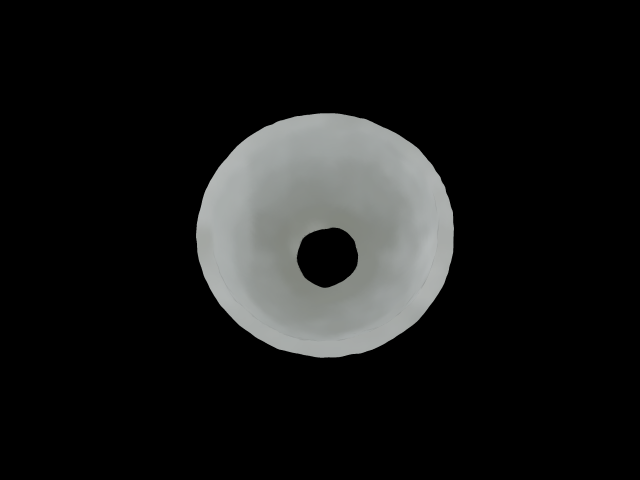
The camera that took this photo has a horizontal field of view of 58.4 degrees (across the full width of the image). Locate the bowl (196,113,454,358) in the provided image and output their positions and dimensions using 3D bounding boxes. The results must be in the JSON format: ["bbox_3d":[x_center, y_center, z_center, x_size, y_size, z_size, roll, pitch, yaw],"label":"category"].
[{"bbox_3d":[0.004,0.001,0.400,0.167,0.075,0.167,0,73,0],"label":"bowl"}]
